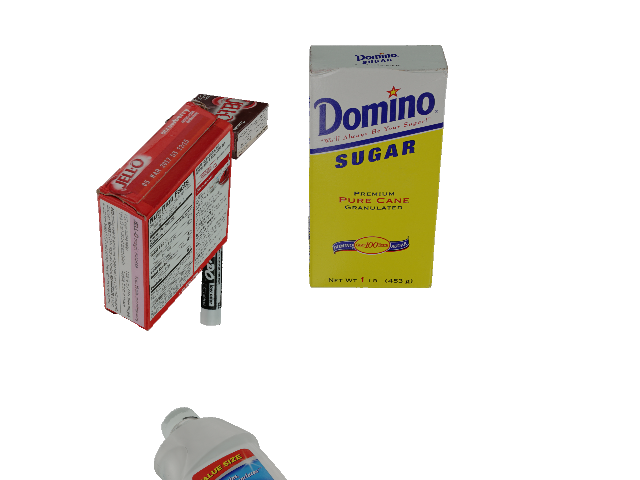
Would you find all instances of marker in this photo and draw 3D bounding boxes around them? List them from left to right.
[{"bbox_3d":[-0.097,0.016,0.956,0.020,0.121,0.020,3,13,-1],"label":"marker"}]

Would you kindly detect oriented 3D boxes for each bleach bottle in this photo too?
[{"bbox_3d":[-0.059,0.201,0.735,0.102,0.068,0.251,-18,35,-22],"label":"bleach bottle"}]

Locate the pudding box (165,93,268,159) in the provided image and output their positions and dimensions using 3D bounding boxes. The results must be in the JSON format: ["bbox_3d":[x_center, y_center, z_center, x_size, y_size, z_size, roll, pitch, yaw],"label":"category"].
[{"bbox_3d":[-0.120,-0.136,1.257,0.090,0.039,0.113,9,29,13],"label":"pudding box"}]

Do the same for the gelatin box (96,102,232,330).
[{"bbox_3d":[-0.075,-0.011,0.516,0.030,0.089,0.073,26,51,15],"label":"gelatin box"}]

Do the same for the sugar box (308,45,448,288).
[{"bbox_3d":[0.037,-0.048,0.752,0.093,0.176,0.048,-1,35,0],"label":"sugar box"}]
